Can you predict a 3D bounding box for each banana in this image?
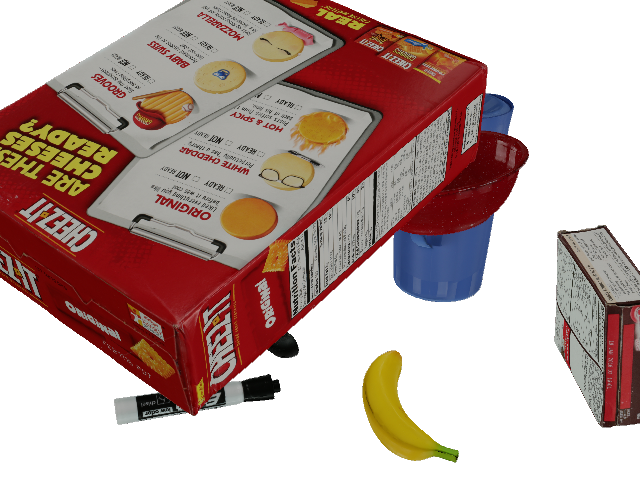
[{"bbox_3d":[0.078,0.173,1.113,0.069,0.037,0.198,10,24,-20],"label":"banana"}]

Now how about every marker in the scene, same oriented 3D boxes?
[{"bbox_3d":[-0.089,0.115,0.780,0.121,0.020,0.020,-8,2,-12],"label":"marker"}]

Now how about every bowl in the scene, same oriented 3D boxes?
[{"bbox_3d":[0.106,-0.048,0.950,0.162,0.055,0.162,-8,23,3],"label":"bowl"}]

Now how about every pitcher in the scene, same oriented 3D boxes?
[{"bbox_3d":[0.142,-0.051,1.249,0.149,0.243,0.145,-7,25,-20],"label":"pitcher"}]

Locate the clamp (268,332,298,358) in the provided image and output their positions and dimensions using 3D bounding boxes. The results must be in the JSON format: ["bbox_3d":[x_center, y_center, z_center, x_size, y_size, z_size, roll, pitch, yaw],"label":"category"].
[{"bbox_3d":[-0.104,0.047,1.010,0.210,0.036,0.164,2,37,1],"label":"clamp"}]

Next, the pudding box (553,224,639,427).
[{"bbox_3d":[0.184,0.053,0.694,0.039,0.090,0.113,-5,25,-3],"label":"pudding box"}]

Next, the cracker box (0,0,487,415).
[{"bbox_3d":[-0.047,-0.038,0.517,0.164,0.072,0.213,29,53,29],"label":"cracker box"}]
